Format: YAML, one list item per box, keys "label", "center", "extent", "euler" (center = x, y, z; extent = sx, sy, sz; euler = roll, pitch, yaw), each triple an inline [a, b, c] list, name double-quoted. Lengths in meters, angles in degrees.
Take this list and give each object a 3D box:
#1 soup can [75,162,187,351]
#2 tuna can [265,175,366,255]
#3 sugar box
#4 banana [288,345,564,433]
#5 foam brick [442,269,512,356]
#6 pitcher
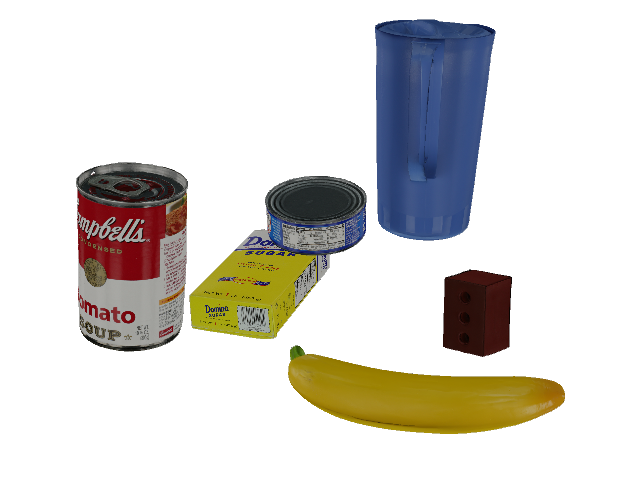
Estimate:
- label: "soup can"
  center: [-0.119, 0.010, 0.673]
  extent: [0.068, 0.102, 0.068]
  euler: [4, 24, -2]
- label: "tuna can"
  center: [-0.003, -0.021, 0.904]
  extent: [0.086, 0.034, 0.086]
  euler: [-2, 29, 1]
- label: "sugar box"
  center: [-0.061, 0.042, 1.137]
  extent: [0.093, 0.048, 0.176]
  euler: [7, 28, 17]
- label: "banana"
  center: [0.056, 0.097, 0.701]
  extent: [0.198, 0.037, 0.069]
  euler: [8, 33, 23]
- label: "foam brick"
  center: [0.162, 0.074, 1.104]
  extent: [0.053, 0.078, 0.051]
  euler: [10, 17, 40]
- label: "pitcher"
  center: [0.121, -0.125, 1.213]
  extent: [0.149, 0.243, 0.145]
  euler: [-11, 23, -31]
